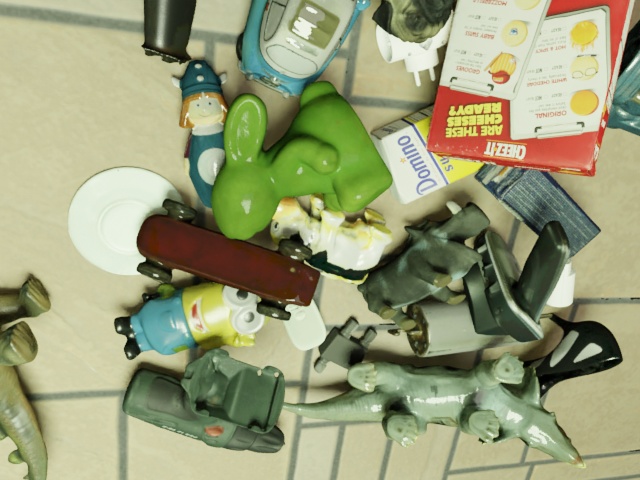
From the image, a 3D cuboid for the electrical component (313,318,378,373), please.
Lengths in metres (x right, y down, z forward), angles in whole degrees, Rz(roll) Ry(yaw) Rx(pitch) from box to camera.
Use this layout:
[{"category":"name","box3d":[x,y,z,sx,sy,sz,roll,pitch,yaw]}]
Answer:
[{"category":"electrical component","box3d":[0.034,0.154,0.751,0.063,0.021,0.094,33,101,-26]}]

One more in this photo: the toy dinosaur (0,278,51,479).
[{"category":"toy dinosaur","box3d":[-0.395,0.108,0.569,0.199,0.105,0.470,-25,108,4]}]

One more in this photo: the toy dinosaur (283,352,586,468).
[{"category":"toy dinosaur","box3d":[0.153,0.224,0.751,0.405,0.192,0.131,3,70,11]}]

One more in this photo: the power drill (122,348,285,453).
[{"category":"power drill","box3d":[-0.114,0.204,0.656,0.232,0.207,0.086,24,62,-15]}]

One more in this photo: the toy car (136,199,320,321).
[{"category":"toy car","box3d":[-0.101,0.023,0.588,0.202,0.053,0.089,17,79,0]}]

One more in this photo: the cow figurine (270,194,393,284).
[{"category":"cow figurine","box3d":[-0.003,-0.003,0.651,0.167,0.068,0.098,16,114,-20]}]

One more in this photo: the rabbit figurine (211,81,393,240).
[{"category":"rabbit figurine","box3d":[-0.037,-0.072,0.533,0.170,0.121,0.159,-30,108,-5]}]

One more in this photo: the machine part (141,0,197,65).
[{"category":"machine part","box3d":[-0.147,-0.243,0.521,0.084,0.039,0.138,-3,112,-24]}]

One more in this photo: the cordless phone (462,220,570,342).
[{"category":"cordless phone","box3d":[0.247,0.025,0.668,0.089,0.147,0.184,2,136,-3]}]

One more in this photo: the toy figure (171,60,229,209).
[{"category":"toy figure","box3d":[-0.116,-0.112,0.576,0.064,0.058,0.154,-24,119,-34]}]

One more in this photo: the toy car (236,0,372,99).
[{"category":"toy car","box3d":[-0.017,-0.221,0.531,0.109,0.103,0.161,24,103,-23]}]

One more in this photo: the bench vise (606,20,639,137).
[{"category":"bench vise","box3d":[0.331,-0.204,0.618,0.241,0.223,0.128,30,98,6]}]

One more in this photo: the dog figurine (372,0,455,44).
[{"category":"dog figurine","box3d":[0.110,-0.309,0.528,0.172,0.121,0.190,-38,137,-33]}]

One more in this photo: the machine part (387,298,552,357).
[{"category":"machine part","box3d":[0.212,0.117,0.756,0.243,0.079,0.079,-5,114,-14]}]

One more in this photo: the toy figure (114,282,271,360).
[{"category":"toy figure","box3d":[-0.144,0.086,0.640,0.180,0.089,0.082,-16,115,1]}]

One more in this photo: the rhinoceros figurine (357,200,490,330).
[{"category":"rhinoceros figurine","box3d":[0.136,0.030,0.684,0.190,0.112,0.073,-41,135,17]}]

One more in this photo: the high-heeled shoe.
[{"category":"high-heeled shoe","box3d":[0.346,0.222,0.800,0.086,0.145,0.248,14,106,-20]}]

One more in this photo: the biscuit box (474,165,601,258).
[{"category":"biscuit box","box3d":[0.283,-0.044,0.689,0.202,0.059,0.063,30,109,-38]}]
